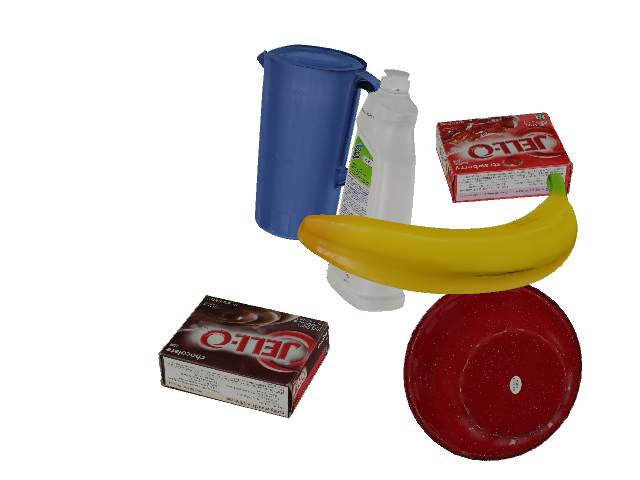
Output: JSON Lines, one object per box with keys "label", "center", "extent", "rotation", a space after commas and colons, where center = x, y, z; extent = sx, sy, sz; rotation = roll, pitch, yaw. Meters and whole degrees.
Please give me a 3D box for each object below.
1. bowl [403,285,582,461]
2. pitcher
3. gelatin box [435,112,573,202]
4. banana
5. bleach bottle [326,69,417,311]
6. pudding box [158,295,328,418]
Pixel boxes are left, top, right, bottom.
{"label": "bowl", "center": [0.155, 0.116, 0.904], "extent": [0.162, 0.162, 0.055], "rotation": [0, 5, -9]}
{"label": "pitcher", "center": [-0.011, -0.125, 1.392], "extent": [0.144, 0.243, 0.149], "rotation": [0, 23, -19]}
{"label": "gelatin box", "center": [0.136, -0.063, 0.799], "extent": [0.089, 0.030, 0.073], "rotation": [-5, 37, -1]}
{"label": "banana", "center": [0.083, 0.002, 0.614], "extent": [0.197, 0.037, 0.070], "rotation": [-9, 41, -32]}
{"label": "bleach bottle", "center": [0.066, -0.057, 1.154], "extent": [0.068, 0.251, 0.103], "rotation": [-1, 22, -27]}
{"label": "pudding box", "center": [-0.060, 0.091, 0.853], "extent": [0.114, 0.039, 0.090], "rotation": [9, 30, 17]}
